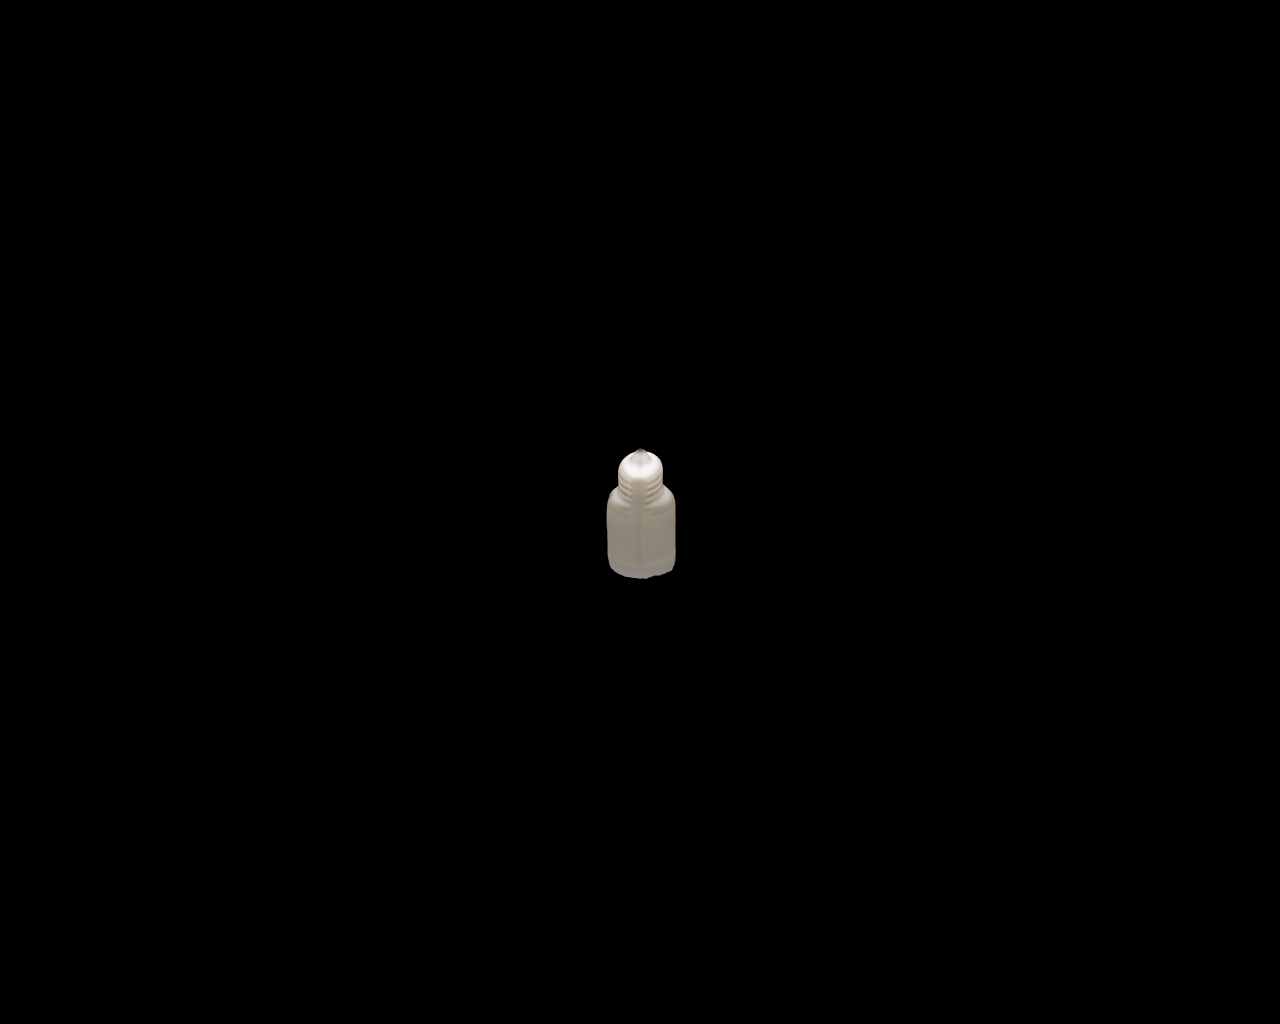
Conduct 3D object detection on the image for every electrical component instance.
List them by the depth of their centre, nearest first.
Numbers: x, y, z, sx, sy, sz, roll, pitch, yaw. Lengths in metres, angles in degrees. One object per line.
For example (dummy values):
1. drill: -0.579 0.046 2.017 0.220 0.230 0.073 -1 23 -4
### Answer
1. electrical component: 0.001 -0.003 0.650 0.043 0.080 0.043 0 28 0
